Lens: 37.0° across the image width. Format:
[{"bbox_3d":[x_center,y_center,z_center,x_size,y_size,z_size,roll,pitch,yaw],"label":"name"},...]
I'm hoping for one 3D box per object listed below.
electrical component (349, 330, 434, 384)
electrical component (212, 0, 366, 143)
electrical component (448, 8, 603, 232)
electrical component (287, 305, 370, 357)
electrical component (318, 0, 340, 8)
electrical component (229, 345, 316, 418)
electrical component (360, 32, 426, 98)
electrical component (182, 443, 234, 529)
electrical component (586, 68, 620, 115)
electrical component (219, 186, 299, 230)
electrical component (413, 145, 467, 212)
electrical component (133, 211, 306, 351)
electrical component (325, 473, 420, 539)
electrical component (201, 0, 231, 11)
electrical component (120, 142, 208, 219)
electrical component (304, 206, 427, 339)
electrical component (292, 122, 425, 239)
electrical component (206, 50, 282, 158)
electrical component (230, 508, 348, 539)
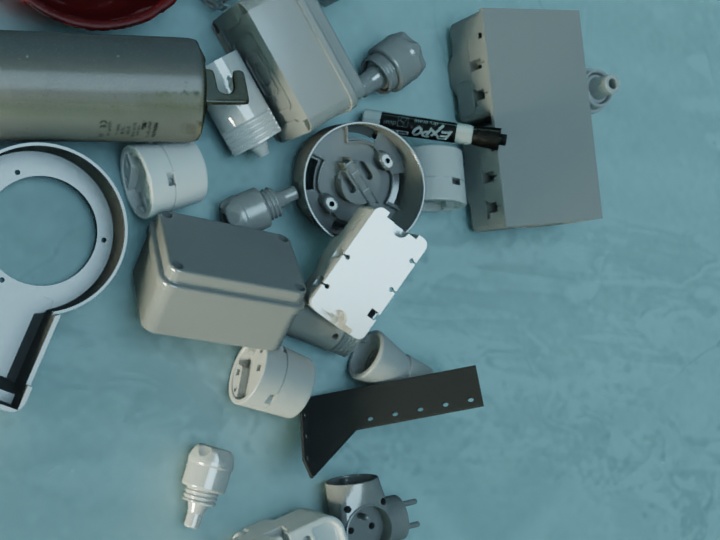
[{"bbox_3d":[0.029,0.083,0.889,0.065,0.044,0.044,32,72,-27],"label":"electrical component"},{"bbox_3d":[-0.055,-0.165,0.840,0.057,0.078,0.113,-35,103,-23],"label":"electrical component"},{"bbox_3d":[0.145,-0.131,0.954,0.105,0.060,0.186,-6,89,-28],"label":"electrical component"},{"bbox_3d":[-0.028,0.041,0.860,0.081,0.043,0.043,24,76,-25],"label":"electrical component"},{"bbox_3d":[-0.005,-0.279,0.875,0.057,0.078,0.113,43,69,-22],"label":"electrical component"},{"bbox_3d":[-0.067,0.084,0.831,0.047,0.055,0.055,24,76,-28],"label":"electrical component"},{"bbox_3d":[0.021,-0.167,0.901,0.062,0.043,0.043,-40,105,-23],"label":"electrical component"},{"bbox_3d":[-0.118,0.163,0.809,0.035,0.035,0.061,21,79,-25],"label":"electrical component"},{"bbox_3d":[0.212,-0.165,0.991,0.043,0.062,0.043,2,86,-28],"label":"electrical component"},{"bbox_3d":[-0.077,-0.049,0.841,0.061,0.035,0.035,-25,98,-17],"label":"electrical component"},{"bbox_3d":[0.062,-0.077,0.911,0.055,0.055,0.047,4,81,-28],"label":"electrical component"},{"bbox_3d":[-0.103,0.008,0.794,0.113,0.078,0.057,11,125,-27],"label":"electrical component"},{"bbox_3d":[0.014,0.204,0.870,0.079,0.044,0.077,-6,90,-28],"label":"electrical component"},{"bbox_3d":[-0.112,-0.241,0.836,0.081,0.042,0.063,29,75,-23],"label":"electrical component"},{"bbox_3d":[-0.145,-0.070,0.800,0.047,0.055,0.055,-17,94,-32],"label":"electrical component"},{"bbox_3d":[0.000,0.000,0.815,0.050,0.056,0.089,36,85,-15],"label":"electrical component"},{"bbox_3d":[-0.003,-0.070,0.865,0.099,0.064,0.099,-4,101,-23],"label":"electrical component"},{"bbox_3d":[-0.094,-0.124,0.836,0.043,0.043,0.081,-35,103,-26],"label":"electrical component"},{"bbox_3d":[-0.061,0.222,0.820,0.095,0.059,0.053,-19,95,-28],"label":"electrical component"}]
